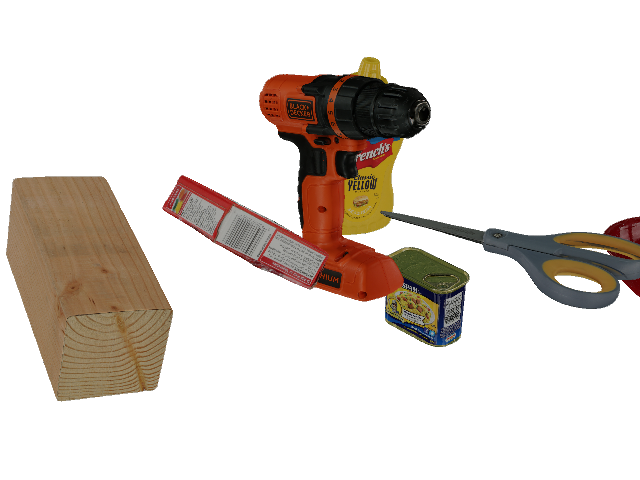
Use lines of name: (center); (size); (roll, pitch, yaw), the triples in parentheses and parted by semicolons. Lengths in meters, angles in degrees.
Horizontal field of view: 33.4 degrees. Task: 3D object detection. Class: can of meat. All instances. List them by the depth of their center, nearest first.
can of meat: (0.123, 0.068, 1.259); (0.057, 0.084, 0.102); (-25, 38, -38)

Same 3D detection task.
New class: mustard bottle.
mustard bottle: (0.040, -0.100, 1.126); (0.096, 0.192, 0.058); (-4, 32, -20)

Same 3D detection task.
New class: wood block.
wood block: (-0.210, 0.035, 0.942); (0.090, 0.091, 0.206); (-3, 36, -29)

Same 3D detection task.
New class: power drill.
power drill: (0.026, -0.048, 0.901); (0.057, 0.188, 0.185); (-18, 21, -36)

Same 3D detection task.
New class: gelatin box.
gelatin box: (-0.048, -0.005, 0.698); (0.089, 0.030, 0.073); (28, 1, -38)

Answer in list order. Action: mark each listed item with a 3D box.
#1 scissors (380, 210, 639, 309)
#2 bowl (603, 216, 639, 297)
scissors: (0.131, 0.011, 0.760); (0.202, 0.016, 0.096); (6, 30, 15)
bowl: (0.385, 0.029, 1.158); (0.162, 0.055, 0.162); (0, 26, 0)
